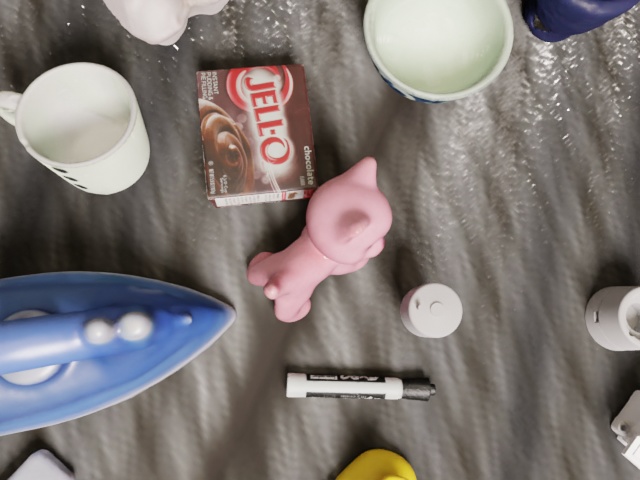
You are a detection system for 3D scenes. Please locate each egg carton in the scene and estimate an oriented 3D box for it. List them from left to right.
[{"bbox_3d":[-0.147,-0.241,0.479,0.107,0.069,0.150,-39,86,-9],"label":"egg carton"}]

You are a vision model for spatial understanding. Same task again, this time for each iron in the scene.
[{"bbox_3d":[-0.191,0.071,0.392,0.258,0.141,0.119,-11,82,-6],"label":"iron"}]

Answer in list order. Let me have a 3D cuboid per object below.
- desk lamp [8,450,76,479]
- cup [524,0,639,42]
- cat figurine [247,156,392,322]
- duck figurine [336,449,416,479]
[{"bbox_3d":[-0.240,0.246,0.325,0.118,0.213,0.203,39,81,3],"label":"desk lamp"},{"bbox_3d":[0.201,-0.211,0.487,0.118,0.095,0.092,-2,81,-4],"label":"cup"},{"bbox_3d":[0.004,0.002,0.429,0.128,0.117,0.067,-42,86,-9],"label":"cat figurine"},{"bbox_3d":[0.042,0.213,0.416,0.077,0.086,0.105,22,80,0],"label":"duck figurine"}]
